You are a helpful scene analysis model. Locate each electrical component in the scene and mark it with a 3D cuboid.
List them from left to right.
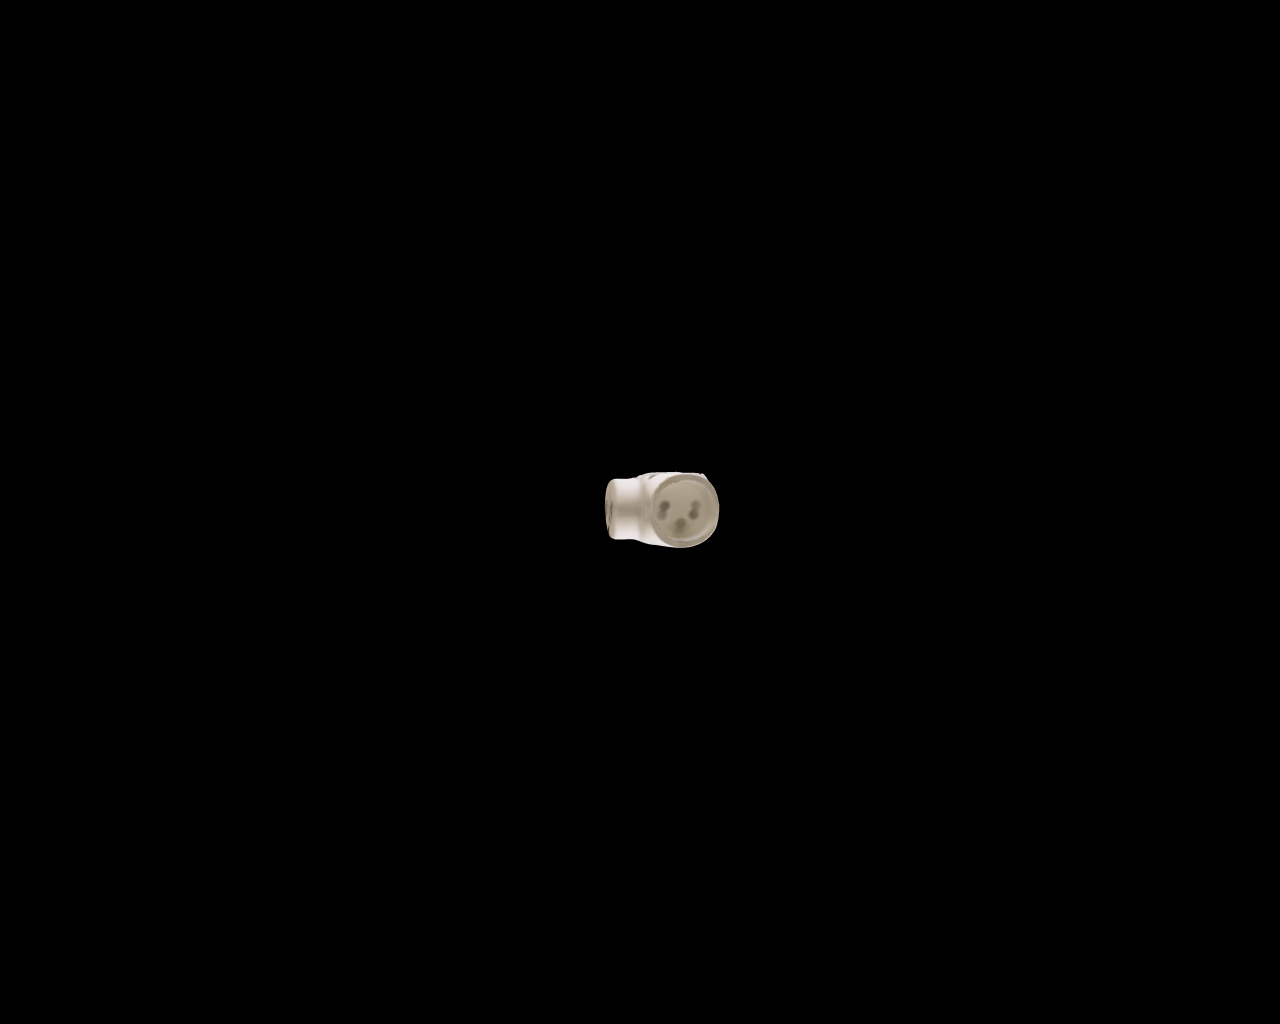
[{"bbox_3d":[0.001,-0.003,0.650,0.079,0.044,0.077,-1,3,-11],"label":"electrical component"}]
